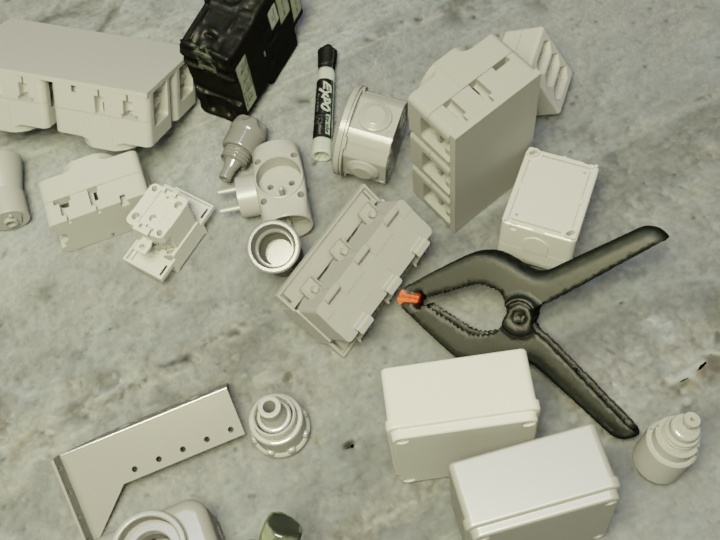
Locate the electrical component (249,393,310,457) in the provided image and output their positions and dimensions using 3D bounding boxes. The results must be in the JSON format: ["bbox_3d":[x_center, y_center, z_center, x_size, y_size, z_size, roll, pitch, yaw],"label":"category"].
[{"bbox_3d":[-0.065,0.116,0.835,0.048,0.062,0.048,-2,64,5],"label":"electrical component"}]

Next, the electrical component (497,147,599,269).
[{"bbox_3d":[0.158,-0.053,0.898,0.062,0.061,0.096,17,60,12],"label":"electrical component"}]

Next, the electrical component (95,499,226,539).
[{"bbox_3d":[-0.150,0.213,0.798,0.095,0.059,0.053,-23,64,-5],"label":"electrical component"}]

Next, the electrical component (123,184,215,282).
[{"bbox_3d":[-0.166,-0.037,0.918,0.042,0.063,0.081,26,69,16],"label":"electrical component"}]

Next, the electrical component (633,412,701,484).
[{"bbox_3d":[0.231,0.128,0.795,0.040,0.078,0.040,4,55,-6],"label":"electrical component"}]

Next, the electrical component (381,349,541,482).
[{"bbox_3d":[0.074,0.110,0.799,0.109,0.108,0.056,-8,61,2],"label":"electrical component"}]

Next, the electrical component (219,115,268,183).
[{"bbox_3d":[-0.108,-0.106,0.961,0.035,0.035,0.061,19,70,14],"label":"electrical component"}]

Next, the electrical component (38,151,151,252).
[{"bbox_3d":[-0.229,-0.064,0.943,0.089,0.050,0.055,-20,65,-4],"label":"electrical component"}]

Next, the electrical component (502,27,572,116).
[{"bbox_3d":[0.137,-0.174,0.957,0.077,0.066,0.047,1,61,39],"label":"electrical component"}]

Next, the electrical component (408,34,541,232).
[{"bbox_3d":[0.090,-0.111,0.879,0.089,0.150,0.061,-38,67,-13],"label":"electrical component"}]

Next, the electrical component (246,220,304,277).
[{"bbox_3d":[-0.067,-0.015,0.896,0.044,0.065,0.044,-1,82,4],"label":"electrical component"}]

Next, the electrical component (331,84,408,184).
[{"bbox_3d":[0.008,-0.116,0.930,0.051,0.080,0.080,16,67,7],"label":"electrical component"}]

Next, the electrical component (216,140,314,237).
[{"bbox_3d":[-0.085,-0.067,0.934,0.079,0.044,0.077,-11,64,0],"label":"electrical component"}]

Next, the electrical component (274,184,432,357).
[{"bbox_3d":[0.000,0.000,0.876,0.079,0.063,0.121,44,71,-20],"label":"electrical component"}]

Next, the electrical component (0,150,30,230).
[{"bbox_3d":[-0.318,-0.069,0.961,0.044,0.044,0.065,-19,69,-3],"label":"electrical component"}]

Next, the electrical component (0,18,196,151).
[{"bbox_3d":[-0.253,-0.166,0.964,0.186,0.060,0.105,11,35,11],"label":"electrical component"}]

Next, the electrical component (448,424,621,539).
[{"bbox_3d":[0.122,0.164,0.768,0.109,0.108,0.056,-15,61,-2],"label":"electrical component"}]
